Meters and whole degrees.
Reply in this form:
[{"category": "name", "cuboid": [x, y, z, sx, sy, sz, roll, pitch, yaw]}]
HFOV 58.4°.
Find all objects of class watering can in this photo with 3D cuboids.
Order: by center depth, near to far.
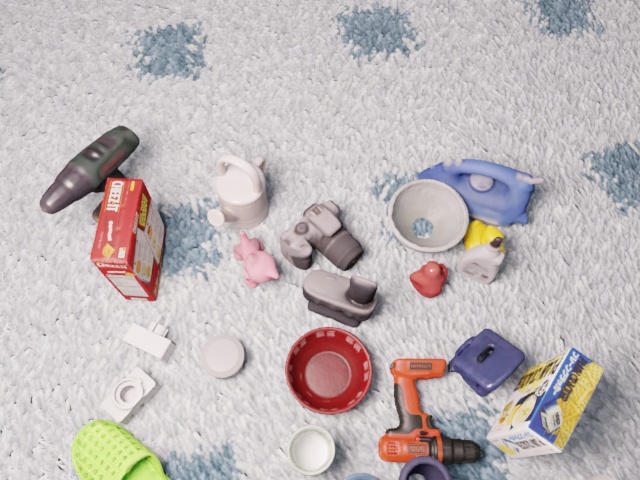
[{"category": "watering can", "cuboid": [-0.159, -0.100, 1.139, 0.101, 0.194, 0.173, 7, 66, 1]}]

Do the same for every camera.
[{"category": "camera", "cuboid": [0.011, 0.004, 1.152, 0.143, 0.101, 0.136, -41, 74, -17]}]

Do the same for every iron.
[{"category": "iron", "cuboid": [0.330, -0.125, 1.200, 0.258, 0.141, 0.119, 17, 67, 5]}]

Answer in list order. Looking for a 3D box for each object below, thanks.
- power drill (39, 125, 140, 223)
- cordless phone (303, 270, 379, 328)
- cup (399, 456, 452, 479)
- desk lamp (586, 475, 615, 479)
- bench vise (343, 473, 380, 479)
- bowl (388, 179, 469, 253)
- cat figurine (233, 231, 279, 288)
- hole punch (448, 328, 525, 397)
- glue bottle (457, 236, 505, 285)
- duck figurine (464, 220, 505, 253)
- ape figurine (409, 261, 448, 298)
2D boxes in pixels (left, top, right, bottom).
[{"category": "power drill", "cuboid": [-0.428, -0.105, 1.122, 0.075, 0.208, 0.230, 27, 68, 9]}, {"category": "cordless phone", "cuboid": [0.041, 0.086, 1.072, 0.147, 0.185, 0.094, 16, 67, 5]}, {"category": "cup", "cuboid": [0.169, 0.433, 0.977, 0.091, 0.095, 0.118, 22, 68, 7]}, {"category": "desk lamp", "cuboid": [0.384, 0.467, 0.907, 0.203, 0.213, 0.118, -21, 69, -11]}, {"category": "bench vise", "cuboid": [0.035, 0.446, 0.898, 0.207, 0.220, 0.121, -19, 69, -10]}, {"category": "bowl", "cuboid": [0.219, -0.039, 1.194, 0.167, 0.075, 0.167, 1, 67, -2]}, {"category": "cat figurine", "cuboid": [-0.127, 0.039, 1.122, 0.067, 0.118, 0.127, -24, 70, -12]}, {"category": "hole punch", "cuboid": [0.310, 0.227, 1.074, 0.109, 0.091, 0.101, -39, 73, -17]}, {"category": "glue bottle", "cuboid": [0.323, 0.033, 1.114, 0.078, 0.173, 0.037, 27, 68, 9]}, {"category": "duck figurine", "cuboid": [0.345, -0.001, 1.177, 0.077, 0.086, 0.104, -21, 69, -11]}, {"category": "ape figurine", "cuboid": [0.219, 0.070, 1.138, 0.078, 0.092, 0.076, 2, 67, -1]}]
